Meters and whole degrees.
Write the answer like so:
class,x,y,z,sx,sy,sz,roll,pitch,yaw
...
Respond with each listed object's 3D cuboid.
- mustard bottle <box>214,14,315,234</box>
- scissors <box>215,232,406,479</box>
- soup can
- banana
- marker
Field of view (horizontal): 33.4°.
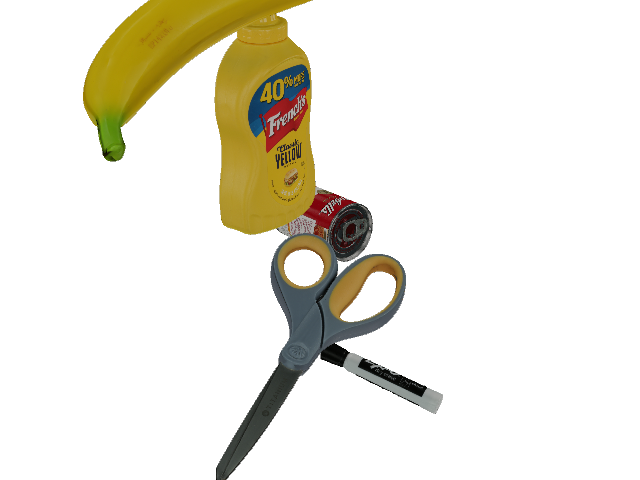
class,x,y,z,sx,sy,sz,roll,pitch,yaw
mustard bottle,-0.045,-0.107,0.881,0.058,0.192,0.096,20,34,35
scissors,-0.025,0.057,0.649,0.096,0.016,0.201,35,49,22
soup can,0.001,-0.023,1.219,0.068,0.068,0.102,0,18,-44
banana,-0.053,-0.111,0.549,0.070,0.197,0.037,40,-24,20
marker,0.052,0.121,0.960,0.121,0.020,0.020,24,7,17
